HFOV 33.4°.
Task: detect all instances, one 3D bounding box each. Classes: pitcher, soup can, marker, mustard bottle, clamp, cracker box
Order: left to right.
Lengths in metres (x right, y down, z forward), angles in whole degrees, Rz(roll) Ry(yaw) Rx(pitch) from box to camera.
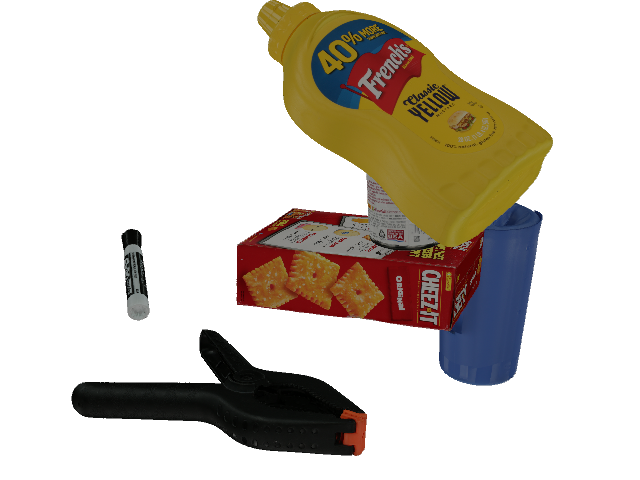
[{"bbox_3d":[-0.168,0.028,0.965,0.020,0.020,0.121,0,34,-14],"label":"marker"},{"bbox_3d":[-0.055,0.114,0.802,0.210,0.036,0.164,10,18,23],"label":"clamp"},{"bbox_3d":[0.044,0.026,1.066,0.214,0.072,0.164,7,16,17],"label":"cracker box"},{"bbox_3d":[0.036,-0.083,0.630,0.096,0.192,0.058,-38,-23,-31],"label":"mustard bottle"},{"bbox_3d":[0.071,-0.050,0.871,0.068,0.102,0.068,-3,22,1],"label":"soup can"},{"bbox_3d":[0.213,0.071,1.440,0.149,0.243,0.145,4,21,7],"label":"pitcher"}]
